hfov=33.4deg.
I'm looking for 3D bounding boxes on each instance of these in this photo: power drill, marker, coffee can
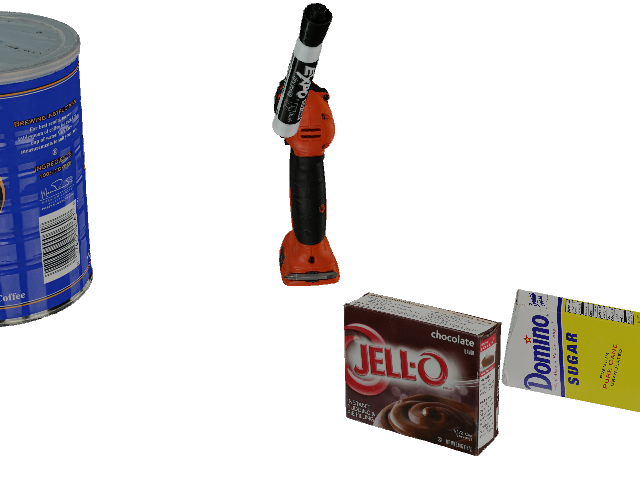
[{"bbox_3d":[-0.017,-0.062,1.043,0.057,0.188,0.184,-4,20,-3],"label":"power drill"},{"bbox_3d":[-0.013,-0.113,0.717,0.020,0.020,0.121,0,-33,-14],"label":"marker"},{"bbox_3d":[-0.176,-0.040,0.568,0.103,0.140,0.103,2,28,-1],"label":"coffee can"}]

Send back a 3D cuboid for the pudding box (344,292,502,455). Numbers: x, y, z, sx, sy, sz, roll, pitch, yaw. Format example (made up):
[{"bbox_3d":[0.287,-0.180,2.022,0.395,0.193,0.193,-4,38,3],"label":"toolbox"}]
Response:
[{"bbox_3d":[0.071,0.092,0.755,0.114,0.090,0.039,10,21,33],"label":"pudding box"}]

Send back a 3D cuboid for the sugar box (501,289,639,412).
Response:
[{"bbox_3d":[0.271,0.111,1.040,0.176,0.093,0.048,9,22,9],"label":"sugar box"}]
